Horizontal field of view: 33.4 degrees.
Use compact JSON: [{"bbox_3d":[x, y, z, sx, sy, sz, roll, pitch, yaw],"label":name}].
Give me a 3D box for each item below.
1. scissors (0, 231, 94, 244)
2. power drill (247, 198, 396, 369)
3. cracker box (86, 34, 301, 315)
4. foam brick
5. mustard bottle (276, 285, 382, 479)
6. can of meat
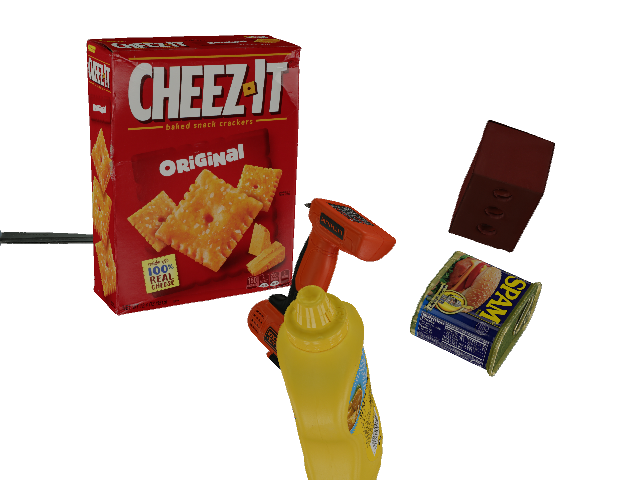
[{"bbox_3d":[-0.287,0.004,0.876,0.202,0.016,0.096,7,24,6],"label":"scissors"},{"bbox_3d":[0.007,0.064,1.126,0.057,0.188,0.185,12,19,-43],"label":"power drill"},{"bbox_3d":[-0.102,-0.057,0.880,0.163,0.214,0.072,-7,21,-28],"label":"cracker box"},{"bbox_3d":[0.132,-0.039,0.782,0.053,0.051,0.078,19,-34,4],"label":"foam brick"},{"bbox_3d":[0.007,0.097,0.732,0.058,0.096,0.191,1,-41,11],"label":"mustard bottle"},{"bbox_3d":[0.140,0.063,0.966,0.084,0.057,0.102,25,42,21],"label":"can of meat"}]
